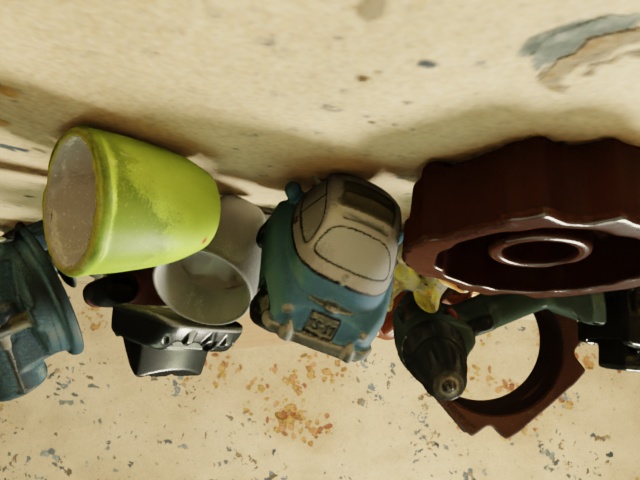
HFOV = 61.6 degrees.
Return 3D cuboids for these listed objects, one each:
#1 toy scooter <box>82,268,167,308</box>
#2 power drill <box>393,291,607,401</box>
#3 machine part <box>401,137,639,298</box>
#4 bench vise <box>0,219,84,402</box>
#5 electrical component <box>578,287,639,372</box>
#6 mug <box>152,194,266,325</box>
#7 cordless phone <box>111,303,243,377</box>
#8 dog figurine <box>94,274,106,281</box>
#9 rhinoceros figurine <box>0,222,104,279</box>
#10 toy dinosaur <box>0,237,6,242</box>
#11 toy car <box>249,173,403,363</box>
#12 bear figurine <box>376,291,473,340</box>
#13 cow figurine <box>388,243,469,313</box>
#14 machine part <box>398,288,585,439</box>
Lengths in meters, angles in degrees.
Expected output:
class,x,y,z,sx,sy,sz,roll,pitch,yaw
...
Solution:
class,x,y,z,sx,sy,sz,roll,pitch,yaw
toy scooter,-0.226,0.056,0.705,0.184,0.075,0.135,-11,178,-41
power drill,0.176,0.084,0.549,0.207,0.086,0.232,-24,-174,-3
machine part,0.147,-0.007,0.362,0.179,0.056,0.179,6,161,2
bench vise,-0.239,0.008,0.459,0.240,0.223,0.129,-26,-165,-34
electrical component,0.323,0.070,0.566,0.058,0.134,0.115,3,169,4
mug,-0.074,0.012,0.466,0.109,0.107,0.080,21,128,-7
cordless phone,-0.124,0.073,0.607,0.184,0.089,0.146,-36,154,17
dog figurine,-0.269,0.037,0.837,0.172,0.121,0.190,6,157,-26
rhinoceros figurine,-0.398,0.016,0.779,0.191,0.073,0.112,-1,171,27
toy dinosaur,-0.428,-0.027,0.432,0.192,0.131,0.404,-8,167,-3
toy car,0.011,0.005,0.395,0.109,0.102,0.162,24,-150,-8
bear figurine,0.143,0.080,0.848,0.132,0.120,0.196,46,132,-4
cow figurine,0.115,0.020,0.534,0.098,0.068,0.167,-36,-171,-24
machine part,0.219,0.134,0.707,0.201,0.201,0.087,49,179,3
